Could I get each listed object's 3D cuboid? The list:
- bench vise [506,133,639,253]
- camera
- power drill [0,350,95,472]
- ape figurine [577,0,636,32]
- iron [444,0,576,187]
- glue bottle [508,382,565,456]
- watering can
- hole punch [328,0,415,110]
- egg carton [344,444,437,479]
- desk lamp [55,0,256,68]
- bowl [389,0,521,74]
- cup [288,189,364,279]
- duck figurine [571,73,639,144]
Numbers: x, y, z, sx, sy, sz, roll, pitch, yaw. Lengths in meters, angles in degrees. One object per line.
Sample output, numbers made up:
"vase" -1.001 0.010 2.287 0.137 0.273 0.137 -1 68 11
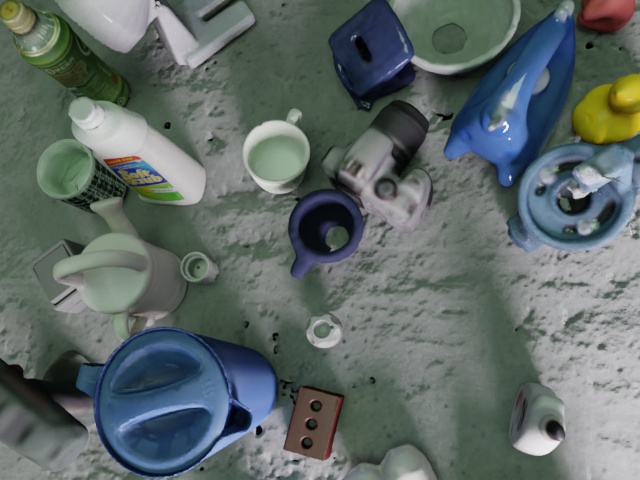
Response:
"bench vise" 0.304 -0.079 0.623 0.121 0.220 0.207 41 87 15
"camera" 0.090 -0.103 0.725 0.143 0.101 0.137 35 86 15
"power drill" -0.349 0.179 0.682 0.229 0.208 0.076 33 85 14
"ape figurine" 0.368 -0.312 0.728 0.078 0.092 0.076 -38 75 0
"iron" 0.255 -0.204 0.698 0.118 0.141 0.258 29 84 14
"glue bottle" 0.233 0.192 0.601 0.037 0.173 0.078 12 80 12
"watering can" -0.250 0.035 0.703 0.101 0.194 0.172 -33 75 2
"hole punch" 0.067 -0.248 0.764 0.101 0.091 0.108 -26 75 3
"egg carton" 0.096 0.318 0.651 0.107 0.069 0.150 -26 75 3
"desk lamp" -0.219 -0.327 0.764 0.203 0.214 0.118 -36 75 1
"bowl" 0.175 -0.287 0.763 0.167 0.075 0.167 -2 78 9
"cup" 0.007 0.003 0.719 0.091 0.095 0.118 30 84 14
"duck figurine" 0.366 -0.168 0.701 0.104 0.086 0.077 -24 75 4
